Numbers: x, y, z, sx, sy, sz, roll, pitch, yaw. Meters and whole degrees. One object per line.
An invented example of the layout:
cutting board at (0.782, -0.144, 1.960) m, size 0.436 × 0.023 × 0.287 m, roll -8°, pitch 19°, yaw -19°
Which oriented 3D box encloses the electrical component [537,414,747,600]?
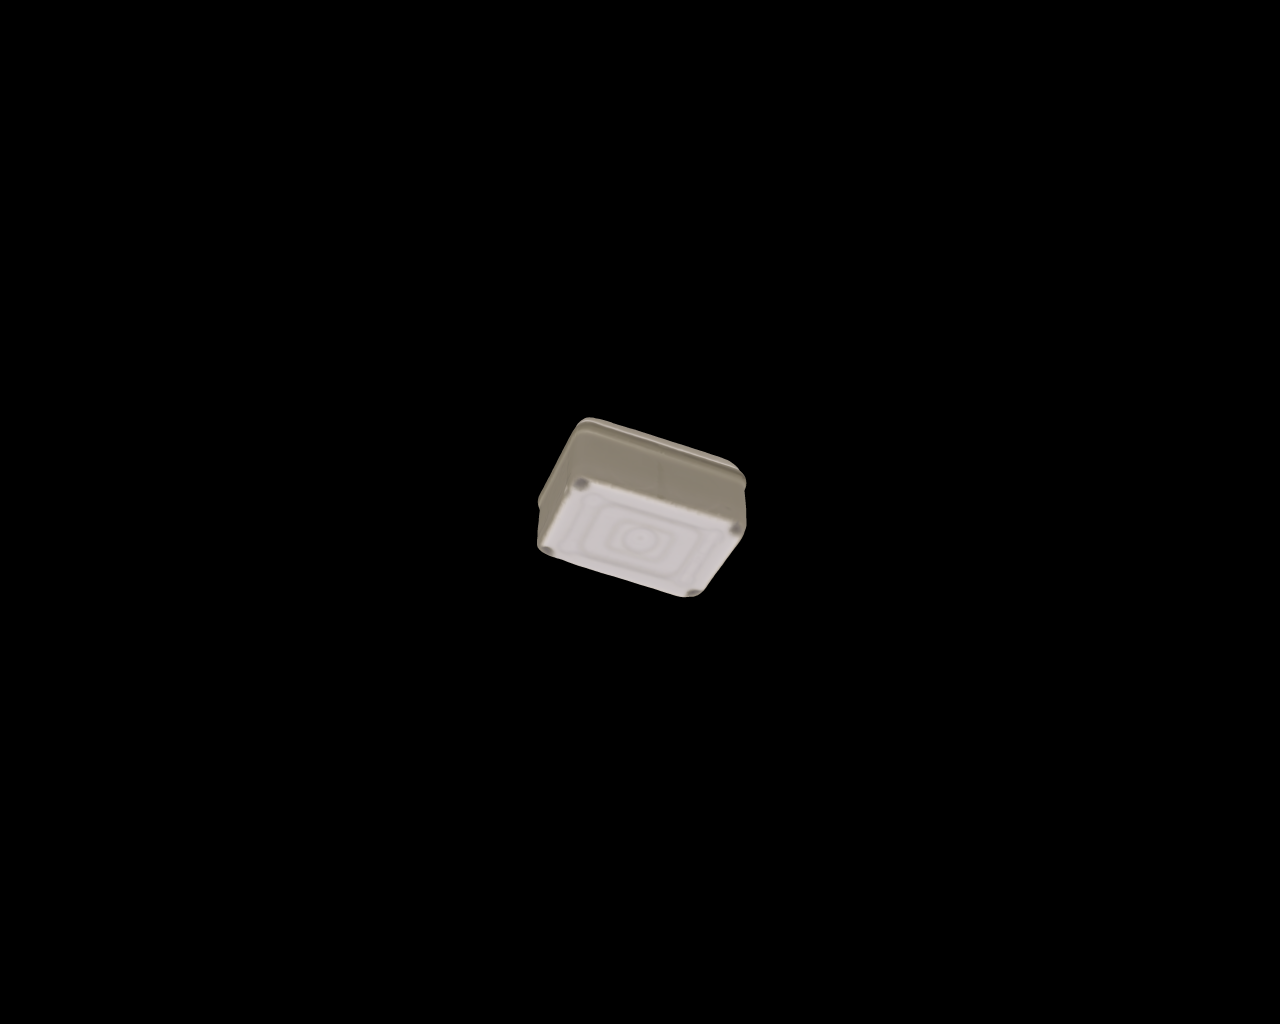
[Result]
electrical component at (0.001, -0.003, 0.650) m, size 0.113 × 0.057 × 0.078 m, roll 17°, pitch -48°, yaw -16°
